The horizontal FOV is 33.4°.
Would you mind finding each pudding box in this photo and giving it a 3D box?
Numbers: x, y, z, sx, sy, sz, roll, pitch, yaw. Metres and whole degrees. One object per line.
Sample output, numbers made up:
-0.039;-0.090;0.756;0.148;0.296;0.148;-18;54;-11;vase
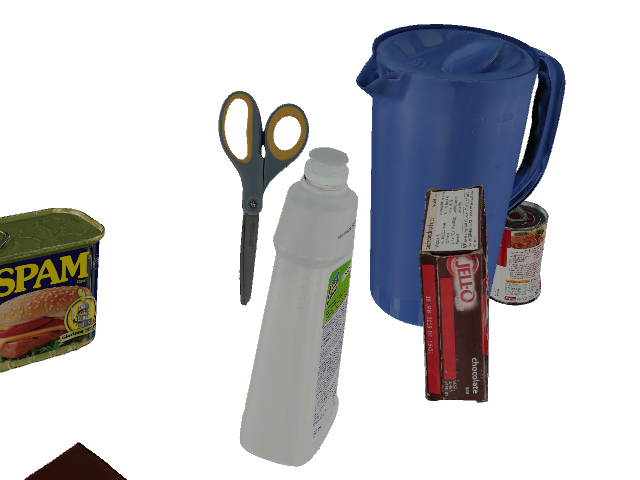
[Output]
0.078;0.027;0.613;0.039;0.090;0.113;-1;21;7;pudding box

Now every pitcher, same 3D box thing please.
0.113;-0.053;0.906;0.149;0.243;0.144;12;32;17;pitcher

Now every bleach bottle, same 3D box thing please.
-0.009;0.045;0.806;0.068;0.251;0.102;16;30;11;bleach bottle

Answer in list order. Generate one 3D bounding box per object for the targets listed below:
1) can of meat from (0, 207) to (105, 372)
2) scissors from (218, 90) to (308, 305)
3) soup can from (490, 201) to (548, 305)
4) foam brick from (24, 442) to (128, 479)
-0.195;0.032;0.700;0.101;0.084;0.058;-14;30;-41;can of meat
-0.048;-0.045;1.023;0.096;0.202;0.016;-11;4;-12;scissors
0.221;0.014;1.215;0.068;0.102;0.068;-2;30;1;soup can
-0.097;0.137;0.460;0.078;0.051;0.052;27;45;34;foam brick
